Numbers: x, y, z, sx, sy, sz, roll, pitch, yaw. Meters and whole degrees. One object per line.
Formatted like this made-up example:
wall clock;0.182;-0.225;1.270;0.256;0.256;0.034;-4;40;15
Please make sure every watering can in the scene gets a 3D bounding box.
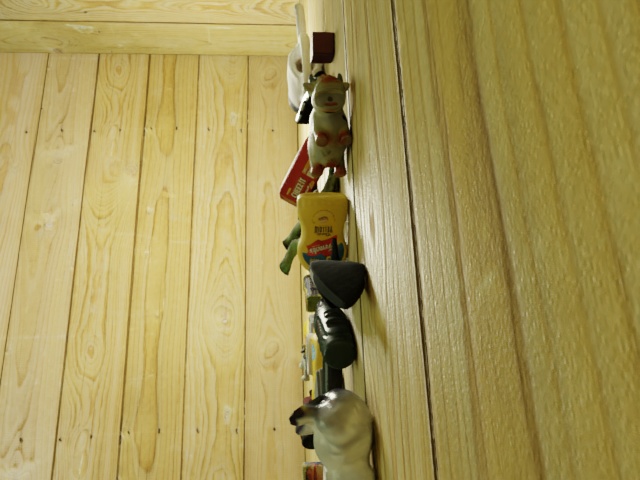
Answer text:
watering can;-0.047;-0.521;1.531;0.219;0.104;0.356;95;172;-57

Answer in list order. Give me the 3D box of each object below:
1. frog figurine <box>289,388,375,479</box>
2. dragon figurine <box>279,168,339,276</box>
frog figurine;0.041;0.295;0.717;0.161;0.124;0.134;46;143;26
dragon figurine;0.004;-0.060;1.193;0.421;0.122;0.237;-86;18;-45
